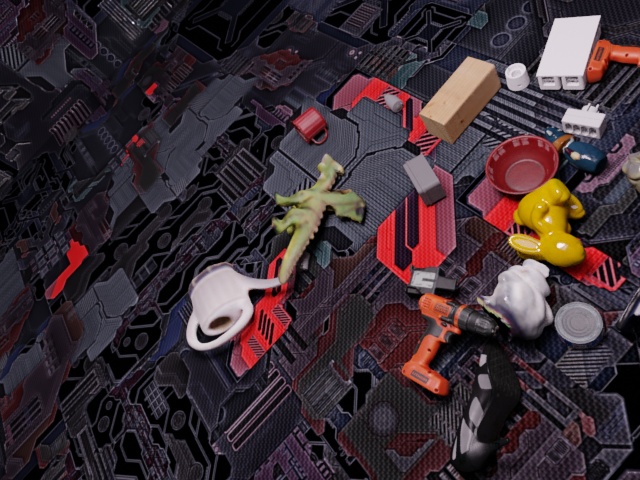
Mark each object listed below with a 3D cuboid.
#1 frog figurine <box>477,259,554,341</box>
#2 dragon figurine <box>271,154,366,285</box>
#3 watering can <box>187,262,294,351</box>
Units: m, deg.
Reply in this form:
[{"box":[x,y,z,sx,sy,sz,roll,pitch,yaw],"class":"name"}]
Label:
[{"box":[0.414,0.115,1.030,0.160,0.121,0.138,-40,82,-6],"class":"frog figurine"},{"box":[0.004,-0.070,1.396,0.242,0.120,0.420,-13,52,14],"class":"dragon figurine"},{"box":[-0.238,0.149,1.411,0.347,0.102,0.229,-40,50,4],"class":"watering can"}]
